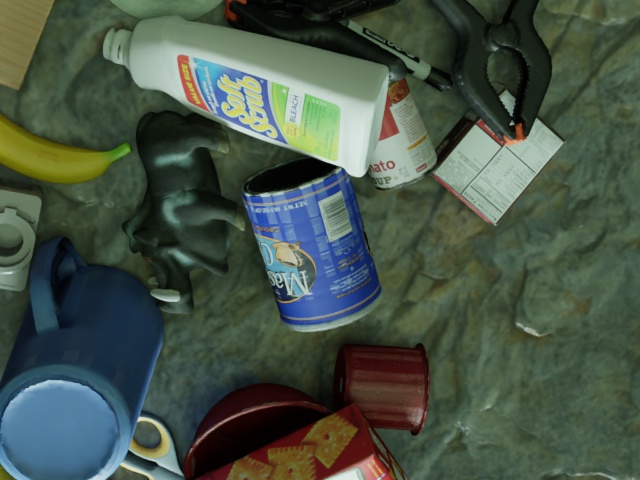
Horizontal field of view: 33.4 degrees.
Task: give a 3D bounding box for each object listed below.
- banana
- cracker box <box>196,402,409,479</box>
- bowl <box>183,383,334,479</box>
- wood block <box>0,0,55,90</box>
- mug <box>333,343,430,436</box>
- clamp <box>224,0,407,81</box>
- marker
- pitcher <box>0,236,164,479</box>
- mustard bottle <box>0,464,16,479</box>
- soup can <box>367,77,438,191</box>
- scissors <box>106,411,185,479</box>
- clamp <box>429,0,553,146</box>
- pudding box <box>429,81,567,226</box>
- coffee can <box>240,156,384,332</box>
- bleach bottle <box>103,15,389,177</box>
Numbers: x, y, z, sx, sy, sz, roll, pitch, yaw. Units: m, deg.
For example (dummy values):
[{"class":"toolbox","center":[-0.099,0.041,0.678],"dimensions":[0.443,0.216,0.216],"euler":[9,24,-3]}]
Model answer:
[{"class":"banana","center":[-0.271,-0.098,0.950],"dimensions":[0.197,0.037,0.070],"euler":[24,99,-15]},{"class":"cracker box","center":[-0.022,0.264,1.043],"dimensions":[0.214,0.072,0.164],"euler":[-26,136,7]},{"class":"bowl","center":[-0.059,0.191,1.049],"dimensions":[0.162,0.055,0.162],"euler":[-11,135,-11]},{"class":"wood block","center":[-0.330,-0.208,0.880],"dimensions":[0.206,0.090,0.091],"euler":[22,99,-17]},{"class":"mug","center":[0.057,0.154,1.073],"dimensions":[0.081,0.093,0.117],"euler":[5,141,-8]},{"class":"clamp","center":[0.002,-0.190,0.954],"dimensions":[0.171,0.120,0.039],"euler":[-2,138,-8]},{"class":"marker","center":[0.075,-0.173,1.014],"dimensions":[0.121,0.020,0.020],"euler":[26,99,-18]},{"class":"pitcher","center":[-0.210,0.105,0.912],"dimensions":[0.149,0.243,0.145],"euler":[29,100,-12]},{"class":"mustard bottle","center":[-0.333,0.270,1.029],"dimensions":[0.096,0.058,0.192],"euler":[3,104,-11]},{"class":"soup can","center":[0.063,-0.106,1.005],"dimensions":[0.068,0.068,0.102],"euler":[-26,110,-4]},{"class":"scissors","center":[-0.132,0.233,1.085],"dimensions":[0.201,0.016,0.096],"euler":[16,101,-16]},{"class":"clamp","center":[0.155,-0.193,0.997],"dimensions":[0.164,0.036,0.210],"euler":[-4,89,-8]},{"class":"pudding box","center":[0.172,-0.084,1.050],"dimensions":[0.090,0.039,0.113],"euler":[38,96,-18]},{"class":"coffee can","center":[-0.007,0.001,1.001],"dimensions":[0.102,0.103,0.140],"euler":[-19,108,-7]},{"class":"bleach bottle","center":[-0.069,-0.136,0.940],"dimensions":[0.251,0.068,0.103],"euler":[16,138,9]}]
